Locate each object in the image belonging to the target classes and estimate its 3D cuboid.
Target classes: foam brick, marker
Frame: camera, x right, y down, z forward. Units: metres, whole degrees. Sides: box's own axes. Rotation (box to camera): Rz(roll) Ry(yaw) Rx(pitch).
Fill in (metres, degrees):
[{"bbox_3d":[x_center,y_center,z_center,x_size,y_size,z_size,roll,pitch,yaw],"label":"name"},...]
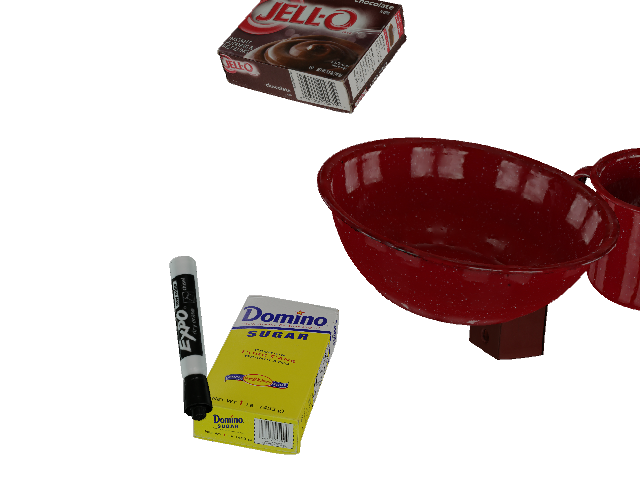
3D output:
[{"bbox_3d":[0.174,0.064,0.985,0.051,0.078,0.053,-6,18,-24],"label":"foam brick"},{"bbox_3d":[-0.088,0.065,0.720,0.020,0.121,0.020,-8,-34,-5],"label":"marker"}]

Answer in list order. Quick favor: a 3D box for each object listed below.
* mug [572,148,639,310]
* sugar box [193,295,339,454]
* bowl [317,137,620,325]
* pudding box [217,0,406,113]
[{"bbox_3d":[0.216,-0.010,0.726,0.093,0.081,0.117,-27,40,-34],"label":"mug"},{"bbox_3d":[-0.045,0.115,0.960,0.093,0.048,0.176,9,32,8],"label":"sugar box"},{"bbox_3d":[0.075,0.000,0.577,0.162,0.055,0.162,6,26,-3],"label":"bowl"},{"bbox_3d":[-0.006,-0.146,0.795,0.114,0.090,0.039,19,-32,25],"label":"pudding box"}]
